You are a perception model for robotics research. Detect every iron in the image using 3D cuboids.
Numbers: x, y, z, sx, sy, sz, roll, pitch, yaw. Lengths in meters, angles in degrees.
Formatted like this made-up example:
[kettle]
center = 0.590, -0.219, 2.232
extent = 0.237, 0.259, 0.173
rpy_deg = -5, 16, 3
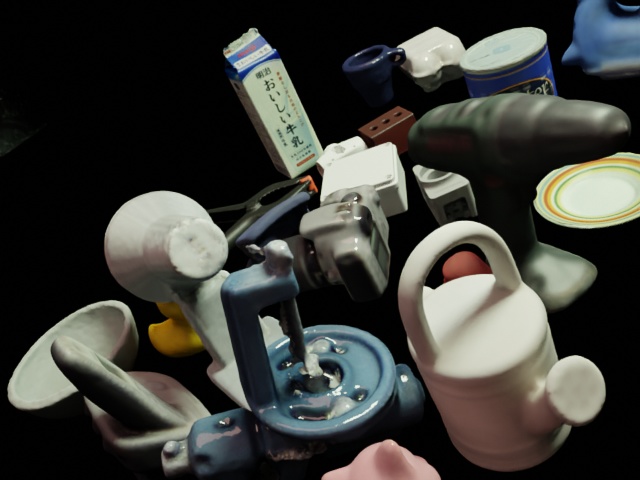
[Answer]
[iron]
center = 0.452, -0.305, 0.748
extent = 0.257, 0.142, 0.119
rpy_deg = 2, 43, 39

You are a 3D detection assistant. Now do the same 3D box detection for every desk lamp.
[desk lamp]
center = -0.115, 0.053, 0.595
extent = 0.118, 0.214, 0.202
rpy_deg = -42, 34, -21

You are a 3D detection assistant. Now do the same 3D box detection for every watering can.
[watering can]
center = 0.120, 0.072, 0.409
extent = 0.172, 0.194, 0.101
rpy_deg = 7, 46, 43

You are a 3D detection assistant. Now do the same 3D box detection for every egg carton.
[egg carton]
center = 0.202, -0.330, 1.042
extent = 0.107, 0.070, 0.150
rpy_deg = -26, 32, 2

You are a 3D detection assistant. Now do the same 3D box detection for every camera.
[camera]
center = 0.006, 0.002, 0.683
extent = 0.136, 0.101, 0.143
rpy_deg = -15, 34, 20

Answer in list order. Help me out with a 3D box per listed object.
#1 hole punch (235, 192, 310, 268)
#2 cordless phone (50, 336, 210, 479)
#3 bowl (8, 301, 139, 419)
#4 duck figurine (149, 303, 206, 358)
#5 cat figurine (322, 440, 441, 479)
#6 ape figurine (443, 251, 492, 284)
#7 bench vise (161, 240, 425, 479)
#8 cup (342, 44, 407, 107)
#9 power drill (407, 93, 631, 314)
[hole punch]
center = -0.060, -0.013, 0.766
extent = 0.109, 0.091, 0.100
rpy_deg = -40, 34, -18
[cordless phone]
center = -0.195, 0.141, 0.556
extent = 0.094, 0.185, 0.147
rpy_deg = -43, 35, -23
[bowl]
center = -0.288, 0.158, 0.708
extent = 0.167, 0.075, 0.167
rpy_deg = -19, 33, 13
[duck figurine]
center = -0.171, 0.090, 0.706
extent = 0.104, 0.086, 0.077
rpy_deg = -24, 32, 6
[cat figurine]
center = 0.068, 0.178, 0.369
extent = 0.127, 0.118, 0.067
rpy_deg = 11, 49, 45
[ape figurine]
center = 0.140, 0.047, 0.526
extent = 0.076, 0.092, 0.078
rpy_deg = -13, 35, 22
[bench vise]
center = -0.035, 0.117, 0.437
extent = 0.208, 0.220, 0.121
rpy_deg = -38, 33, -15
[cup]
center = 0.110, -0.295, 1.036
extent = 0.117, 0.095, 0.092
rpy_deg = -10, 36, 27
[power drill]
center = 0.178, -0.039, 0.510
extent = 0.076, 0.209, 0.228
rpy_deg = -38, 33, -16
